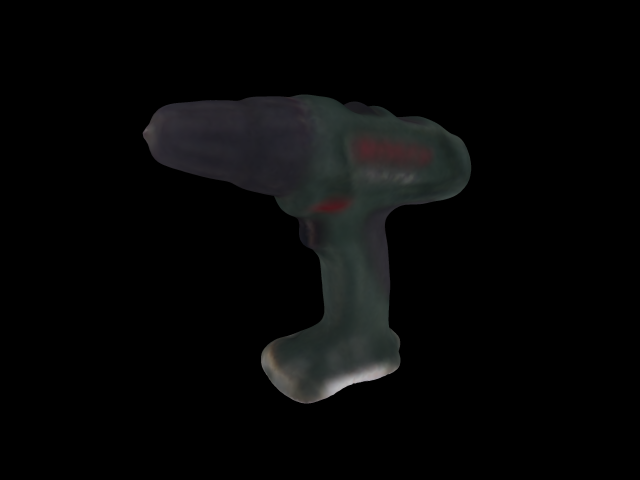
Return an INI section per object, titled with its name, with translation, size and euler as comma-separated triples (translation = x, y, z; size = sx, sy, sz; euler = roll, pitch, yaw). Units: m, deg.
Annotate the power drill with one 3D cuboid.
[power drill]
translation = 0.004, 0.001, 0.400
size = 0.230, 0.208, 0.075
euler = -14, 27, -29
